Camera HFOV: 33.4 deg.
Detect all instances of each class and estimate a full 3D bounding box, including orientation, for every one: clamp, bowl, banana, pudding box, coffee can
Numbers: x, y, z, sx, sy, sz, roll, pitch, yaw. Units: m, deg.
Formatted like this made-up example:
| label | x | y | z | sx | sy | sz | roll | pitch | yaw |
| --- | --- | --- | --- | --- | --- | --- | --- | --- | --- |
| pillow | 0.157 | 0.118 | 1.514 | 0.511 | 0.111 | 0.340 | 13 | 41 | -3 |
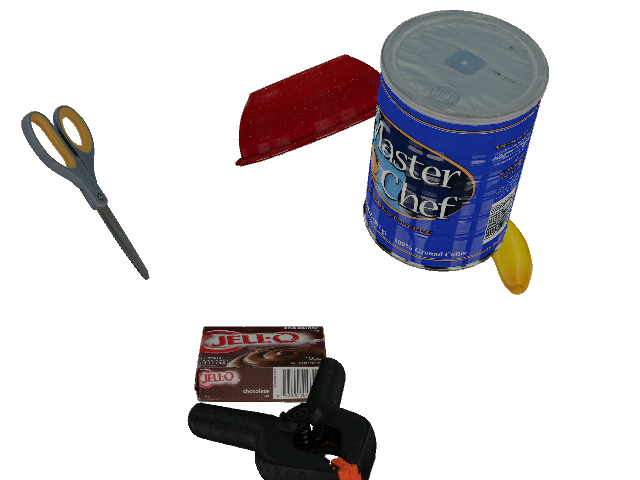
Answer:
| label | x | y | z | sx | sy | sz | roll | pitch | yaw |
| --- | --- | --- | --- | --- | --- | --- | --- | --- | --- |
| clamp | -0.023 | 0.131 | 0.714 | 0.120 | 0.039 | 0.171 | -21 | 17 | -8 |
| bowl | -0.010 | -0.120 | 0.931 | 0.162 | 0.055 | 0.162 | -22 | 9 | 4 |
| banana | 0.162 | -0.006 | 1.080 | 0.069 | 0.037 | 0.198 | -34 | 39 | -14 |
| pudding box | -0.051 | 0.107 | 0.936 | 0.113 | 0.039 | 0.090 | 2 | 18 | -3 |
| coffee can | 0.084 | -0.063 | 0.698 | 0.102 | 0.103 | 0.140 | 0 | -41 | -4 |

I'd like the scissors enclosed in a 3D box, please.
| label | x | y | z | sx | sy | sz | roll | pitch | yaw |
| --- | --- | --- | --- | --- | --- | --- | --- | --- | --- |
| scissors | -0.228 | -0.058 | 1.094 | 0.016 | 0.201 | 0.096 | -26 | 26 | 27 |
